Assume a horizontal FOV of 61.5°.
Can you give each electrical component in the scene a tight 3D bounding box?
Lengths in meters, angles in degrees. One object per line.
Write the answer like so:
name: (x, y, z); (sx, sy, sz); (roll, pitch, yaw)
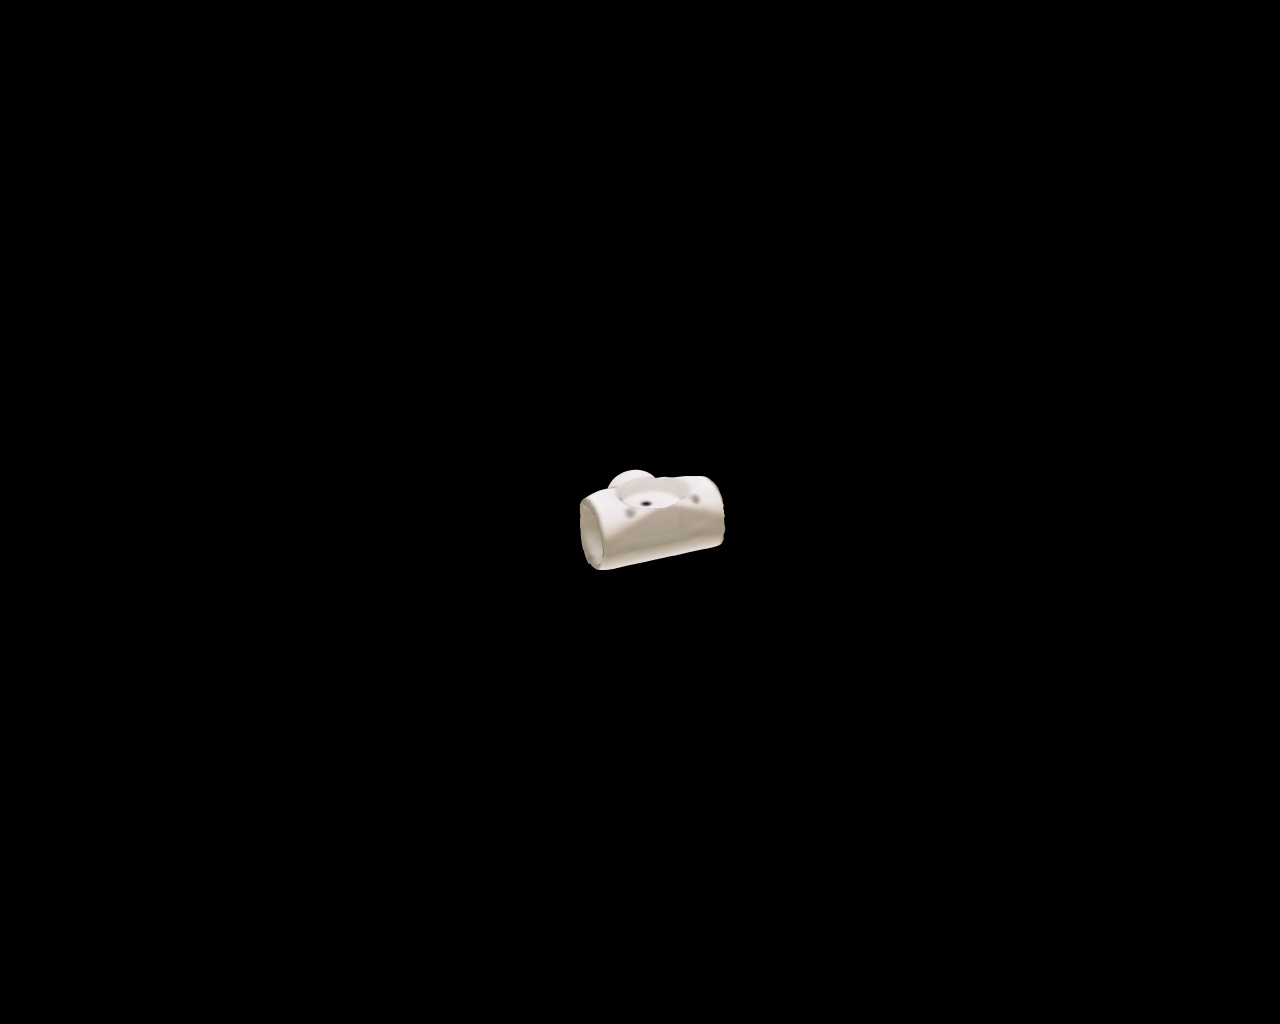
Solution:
electrical component: (0.001, -0.003, 0.650); (0.077, 0.044, 0.079); (-11, 32, -18)
